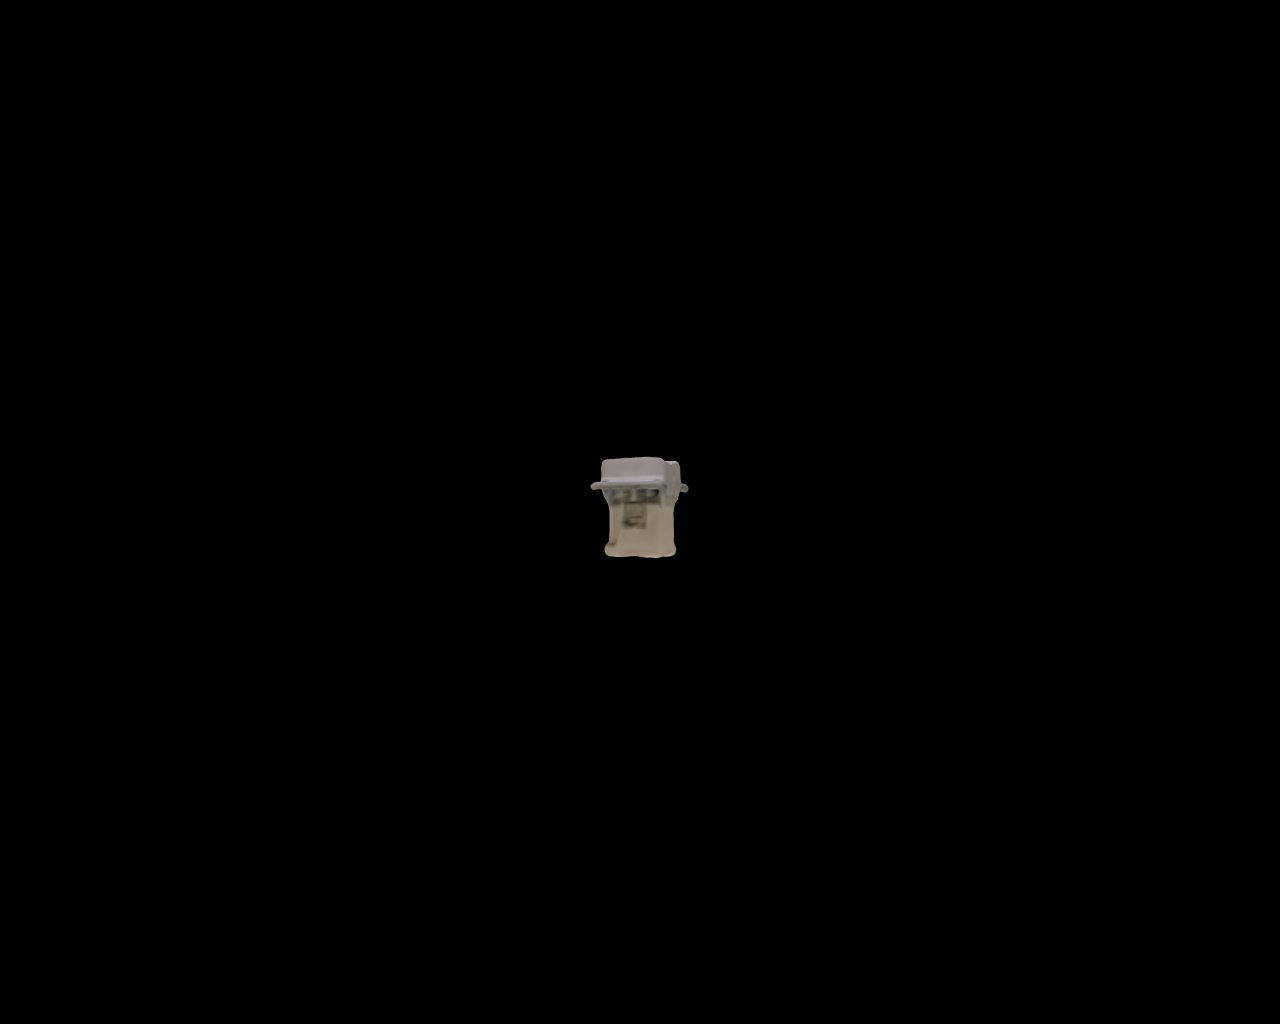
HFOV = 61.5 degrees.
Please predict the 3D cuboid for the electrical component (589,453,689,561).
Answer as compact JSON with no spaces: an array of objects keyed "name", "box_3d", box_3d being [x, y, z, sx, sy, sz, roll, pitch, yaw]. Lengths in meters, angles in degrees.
[{"name":"electrical component","box_3d":[0.001,-0.003,0.650,0.042,0.063,0.081,0,0,15]}]
